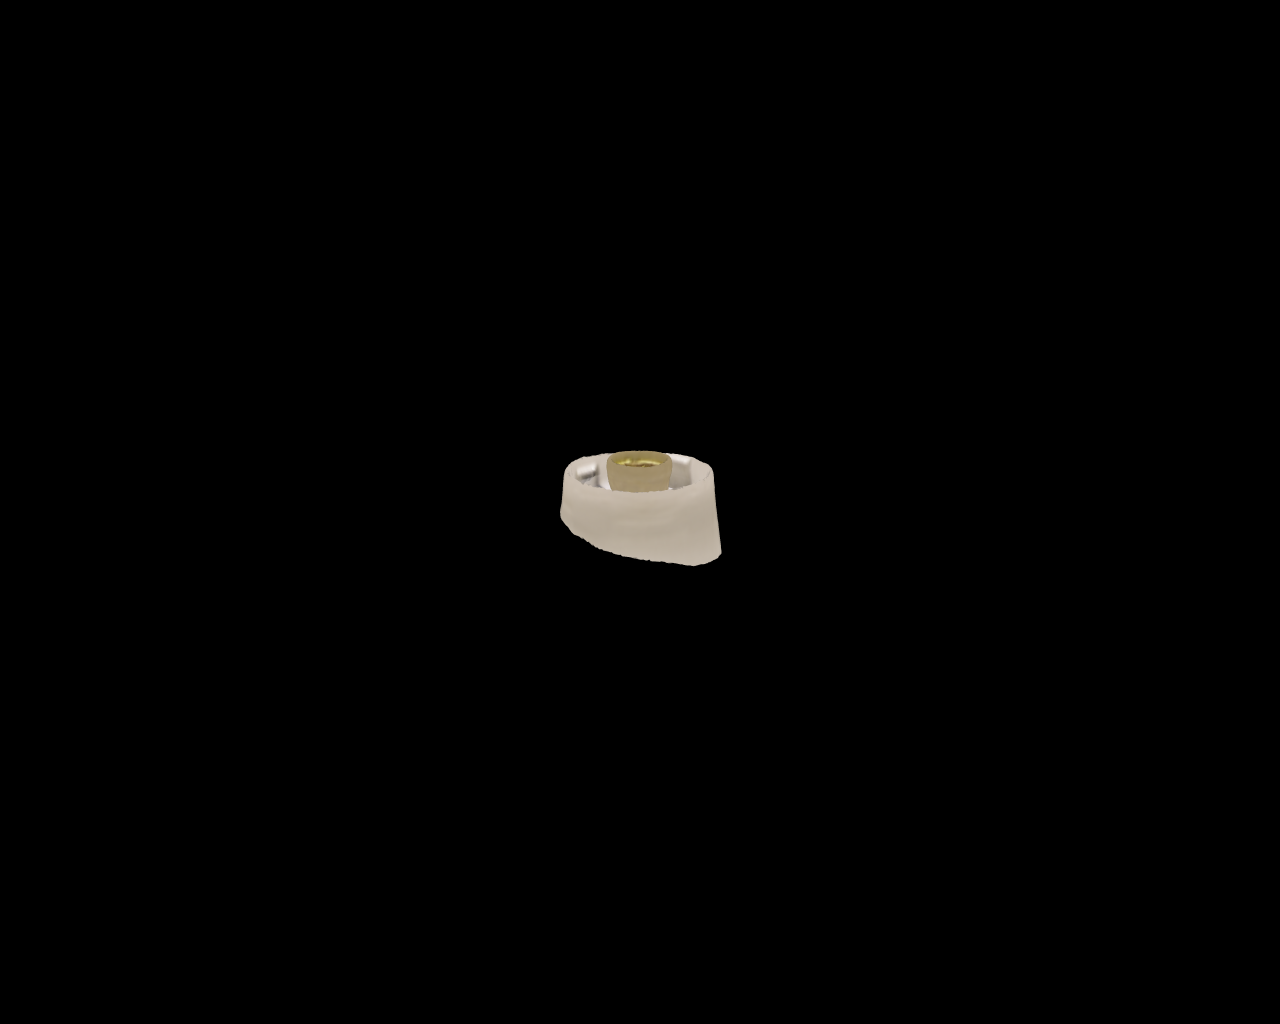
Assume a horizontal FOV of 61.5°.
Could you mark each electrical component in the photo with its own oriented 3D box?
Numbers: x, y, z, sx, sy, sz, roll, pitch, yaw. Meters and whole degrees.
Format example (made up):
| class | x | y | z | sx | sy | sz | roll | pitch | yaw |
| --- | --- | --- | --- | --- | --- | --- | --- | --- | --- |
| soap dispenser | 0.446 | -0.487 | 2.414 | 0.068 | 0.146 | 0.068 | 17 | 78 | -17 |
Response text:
| class | x | y | z | sx | sy | sz | roll | pitch | yaw |
| --- | --- | --- | --- | --- | --- | --- | --- | --- | --- |
| electrical component | 0.001 | -0.003 | 0.650 | 0.099 | 0.064 | 0.099 | 0 | 18 | 0 |
